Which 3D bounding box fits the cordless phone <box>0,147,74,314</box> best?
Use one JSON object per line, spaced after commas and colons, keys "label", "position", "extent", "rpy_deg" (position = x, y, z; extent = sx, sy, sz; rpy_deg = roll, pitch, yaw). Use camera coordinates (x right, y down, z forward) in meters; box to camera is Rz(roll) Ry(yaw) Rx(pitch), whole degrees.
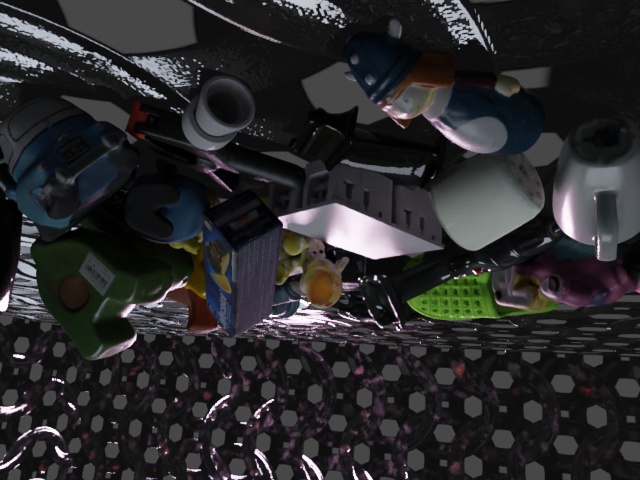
{"label": "cordless phone", "position": [-0.317, -0.008, 0.576], "extent": [0.089, 0.184, 0.146], "rpy_deg": [2, 165, -10]}

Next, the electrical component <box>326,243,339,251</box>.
{"label": "electrical component", "position": [-0.002, -0.003, 0.773], "extent": [0.078, 0.045, 0.102], "rpy_deg": [29, 171, 22]}

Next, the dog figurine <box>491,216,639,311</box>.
{"label": "dog figurine", "position": [0.367, 0.042, 0.715], "extent": [0.219, 0.108, 0.191], "rpy_deg": [6, 164, -15]}

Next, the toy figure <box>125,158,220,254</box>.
{"label": "toy figure", "position": [-0.158, -0.038, 0.573], "extent": [0.089, 0.082, 0.180], "rpy_deg": [39, -177, 1]}

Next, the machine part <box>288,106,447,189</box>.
{"label": "machine part", "position": [0.047, -0.082, 0.481], "extent": [0.139, 0.039, 0.084], "rpy_deg": [11, 158, -16]}

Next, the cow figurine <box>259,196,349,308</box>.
{"label": "cow figurine", "position": [-0.020, 0.019, 0.664], "extent": [0.068, 0.167, 0.098], "rpy_deg": [-52, 151, 19]}

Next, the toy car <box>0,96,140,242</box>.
{"label": "toy car", "position": [-0.228, -0.070, 0.469], "extent": [0.103, 0.109, 0.162], "rpy_deg": [49, 158, -11]}

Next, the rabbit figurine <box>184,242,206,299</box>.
{"label": "rabbit figurine", "position": [-0.168, 0.013, 0.753], "extent": [0.163, 0.121, 0.173], "rpy_deg": [2, -177, 18]}

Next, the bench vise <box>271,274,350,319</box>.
{"label": "bench vise", "position": [-0.044, 0.068, 0.916], "extent": [0.240, 0.129, 0.223], "rpy_deg": [-9, 166, -38]}

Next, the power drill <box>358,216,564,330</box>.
{"label": "power drill", "position": [0.160, 0.033, 0.681], "extent": [0.207, 0.086, 0.232], "rpy_deg": [-31, -178, -16]}

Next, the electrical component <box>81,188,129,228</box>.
{"label": "electrical component", "position": [-0.273, 0.007, 0.708], "extent": [0.058, 0.134, 0.115], "rpy_deg": [7, 166, -4]}

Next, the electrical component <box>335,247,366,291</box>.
{"label": "electrical component", "position": [0.047, 0.036, 0.833], "extent": [0.048, 0.075, 0.119], "rpy_deg": [1, 168, 9]}

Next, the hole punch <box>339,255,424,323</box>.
{"label": "hole punch", "position": [0.106, 0.085, 0.936], "extent": [0.142, 0.115, 0.092], "rpy_deg": [5, 172, 1]}

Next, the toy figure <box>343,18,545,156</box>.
{"label": "toy figure", "position": [0.087, -0.101, 0.373], "extent": [0.154, 0.058, 0.064], "rpy_deg": [13, 124, -23]}

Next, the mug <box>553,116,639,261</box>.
{"label": "mug", "position": [0.236, -0.044, 0.453], "extent": [0.081, 0.109, 0.107], "rpy_deg": [2, 151, 29]}

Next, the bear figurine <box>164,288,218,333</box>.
{"label": "bear figurine", "position": [-0.259, 0.079, 0.826], "extent": [0.196, 0.132, 0.120], "rpy_deg": [1, 169, -20]}

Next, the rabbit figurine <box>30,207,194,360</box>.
{"label": "rabbit figurine", "position": [-0.218, 0.035, 0.590], "extent": [0.159, 0.121, 0.170], "rpy_deg": [31, -166, 13]}

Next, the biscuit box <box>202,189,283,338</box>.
{"label": "biscuit box", "position": [-0.090, 0.035, 0.605], "extent": [0.063, 0.059, 0.202], "rpy_deg": [-31, 155, -28]}
